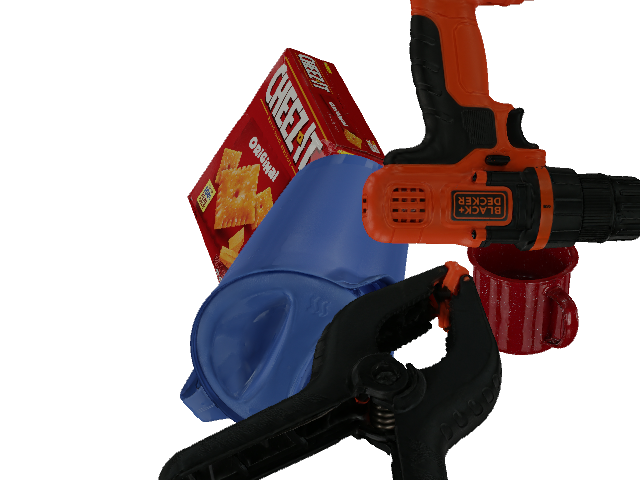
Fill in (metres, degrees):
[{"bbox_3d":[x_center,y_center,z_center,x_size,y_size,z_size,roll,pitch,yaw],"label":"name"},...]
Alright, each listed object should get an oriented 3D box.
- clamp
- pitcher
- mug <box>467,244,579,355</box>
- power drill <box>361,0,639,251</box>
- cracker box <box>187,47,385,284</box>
[{"bbox_3d":[0.032,0.074,0.427,0.120,0.039,0.171,30,51,21],"label":"clamp"},{"bbox_3d":[-0.007,0.033,0.785,0.149,0.145,0.242,8,27,8],"label":"pitcher"},{"bbox_3d":[0.179,0.050,0.916,0.093,0.081,0.117,-19,34,-25],"label":"mug"},{"bbox_3d":[0.117,-0.087,0.651,0.184,0.187,0.057,0,-1,-7],"label":"power drill"},{"bbox_3d":[-0.043,-0.061,1.087,0.072,0.214,0.164,14,36,-36],"label":"cracker box"}]
